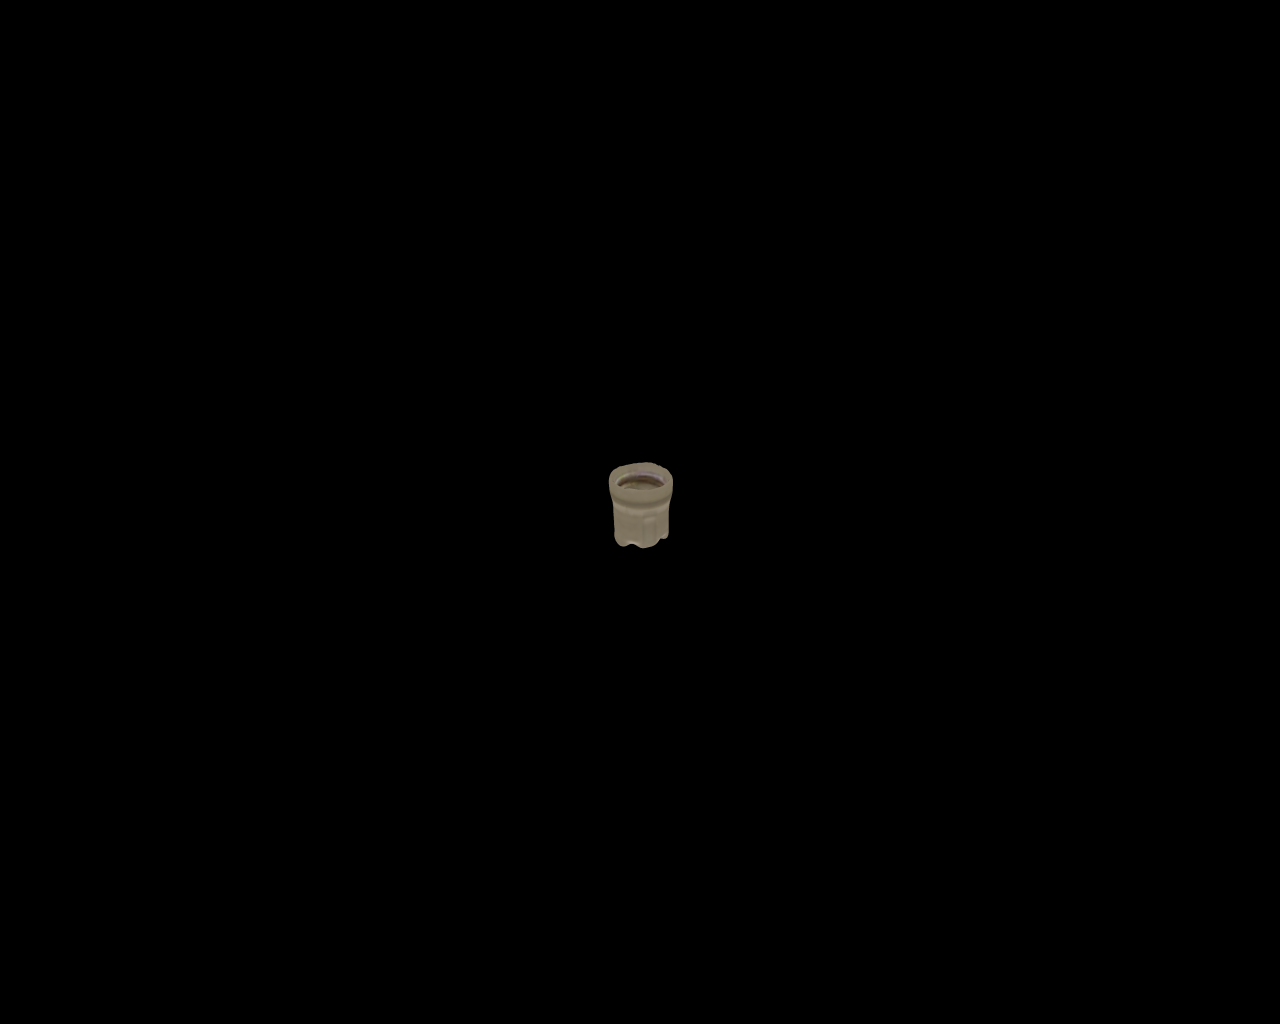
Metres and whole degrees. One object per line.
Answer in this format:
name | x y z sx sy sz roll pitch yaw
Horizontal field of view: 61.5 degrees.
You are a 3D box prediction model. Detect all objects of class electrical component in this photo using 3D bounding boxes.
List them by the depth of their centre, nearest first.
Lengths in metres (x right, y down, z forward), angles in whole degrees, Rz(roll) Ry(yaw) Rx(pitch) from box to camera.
electrical component | 0.001 -0.003 0.650 0.040 0.046 0.040 0 30 0
